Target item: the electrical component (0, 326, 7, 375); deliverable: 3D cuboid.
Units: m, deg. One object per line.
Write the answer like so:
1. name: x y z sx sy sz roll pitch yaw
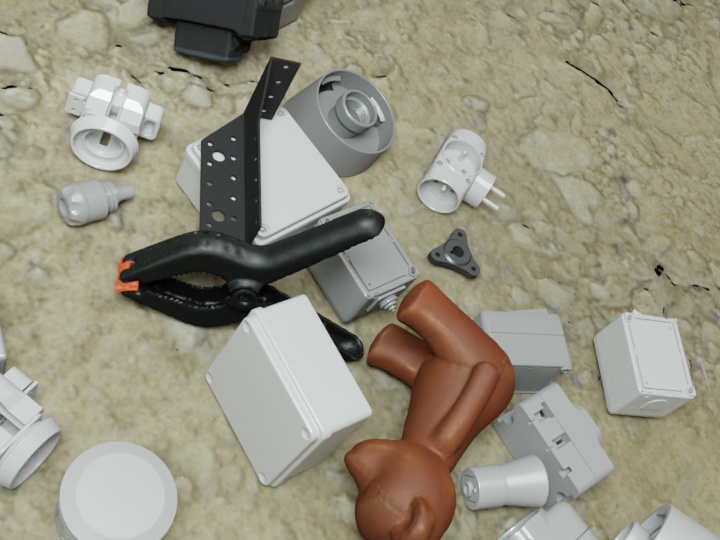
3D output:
1. electrical component: -0.298 0.049 0.765 0.077 0.047 0.065 -9 66 -27

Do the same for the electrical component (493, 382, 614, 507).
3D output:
1. electrical component: 0.168 0.149 0.922 0.056 0.050 0.089 -24 74 -34

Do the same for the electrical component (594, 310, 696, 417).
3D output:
1. electrical component: 0.259 0.084 0.997 0.062 0.061 0.096 7 58 -21

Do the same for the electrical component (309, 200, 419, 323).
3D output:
1. electrical component: 0.000 0.000 0.926 0.062 0.061 0.096 -23 74 -36

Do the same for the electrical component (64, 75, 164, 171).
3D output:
1. electrical component: -0.210 -0.121 0.903 0.078 0.058 0.057 19 52 -14

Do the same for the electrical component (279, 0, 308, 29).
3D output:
1. electrical component: -0.113 -0.314 1.045 0.150 0.089 0.062 47 53 7

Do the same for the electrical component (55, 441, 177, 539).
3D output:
1. electrical component: -0.172 0.165 0.752 0.080 0.051 0.080 12 57 -19

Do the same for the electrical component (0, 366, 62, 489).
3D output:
1. electrical component: -0.246 0.113 0.745 0.057 0.058 0.078 38 52 4

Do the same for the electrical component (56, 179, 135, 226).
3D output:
1. electrical component: -0.214 -0.058 0.878 0.061 0.035 0.035 -18 70 -35

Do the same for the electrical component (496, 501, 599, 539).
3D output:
1. electrical component: 0.141 0.230 0.858 0.095 0.053 0.059 -30 77 -35

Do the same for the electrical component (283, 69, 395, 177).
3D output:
1. electrical component: -0.019 -0.138 1.014 0.099 0.064 0.099 19 56 -31

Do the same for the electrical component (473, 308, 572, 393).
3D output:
1. electrical component: 0.126 0.070 0.943 0.096 0.061 0.061 4 60 -23

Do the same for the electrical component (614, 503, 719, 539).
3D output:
1. electrical component: 0.233 0.237 0.867 0.060 0.108 0.108 40 52 10

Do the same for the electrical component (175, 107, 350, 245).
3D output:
1. electrical component: -0.084 -0.073 0.933 0.109 0.056 0.108 -30 77 -35

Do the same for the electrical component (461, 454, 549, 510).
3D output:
1. electrical component: 0.117 0.177 0.887 0.065 0.044 0.044 -2 62 -21

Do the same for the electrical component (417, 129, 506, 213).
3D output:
1. electrical component: 0.105 -0.086 1.038 0.079 0.044 0.077 33 53 -3

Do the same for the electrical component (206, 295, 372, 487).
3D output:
1. electrical component: -0.057 0.092 0.814 0.056 0.108 0.108 -19 71 -36
